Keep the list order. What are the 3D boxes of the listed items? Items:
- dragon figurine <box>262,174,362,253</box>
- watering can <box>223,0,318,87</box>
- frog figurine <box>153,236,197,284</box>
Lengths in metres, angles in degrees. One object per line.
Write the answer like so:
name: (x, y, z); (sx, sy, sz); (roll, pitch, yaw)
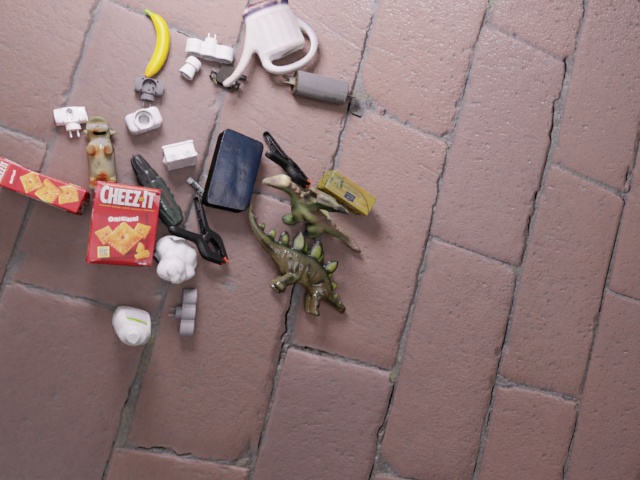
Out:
dragon figurine: (0.005, -0.077, 1.540); (0.408, 0.242, 0.123); (31, 78, -14)
watering can: (-0.167, -0.599, 1.545); (0.351, 0.103, 0.223); (-27, 98, -23)
frog figurine: (-0.402, 0.054, 1.437); (0.123, 0.159, 0.136); (-29, 100, -17)
